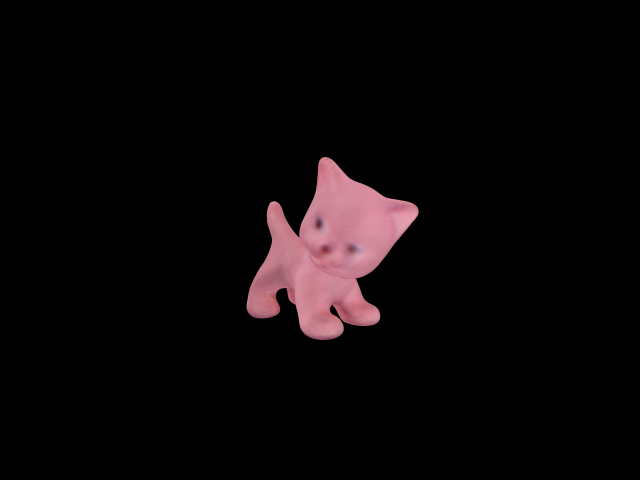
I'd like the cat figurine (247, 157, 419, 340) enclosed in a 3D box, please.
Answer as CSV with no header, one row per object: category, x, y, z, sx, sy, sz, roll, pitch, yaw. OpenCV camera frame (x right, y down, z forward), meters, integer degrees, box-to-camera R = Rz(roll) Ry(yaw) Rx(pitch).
cat figurine,0.004,0.001,0.400,0.067,0.118,0.127,-8,11,-43
